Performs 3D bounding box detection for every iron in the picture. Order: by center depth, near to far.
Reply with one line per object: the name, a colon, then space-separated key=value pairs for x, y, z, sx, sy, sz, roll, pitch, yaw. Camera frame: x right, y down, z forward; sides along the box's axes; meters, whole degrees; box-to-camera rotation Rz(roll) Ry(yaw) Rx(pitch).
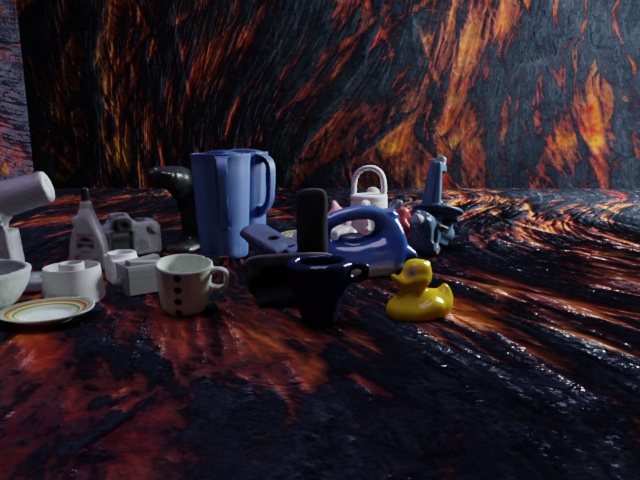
iron: x=0.055 y=-0.003 z=1.116 sx=0.259 sy=0.141 sz=0.118 roll=-4 pitch=10 yaw=-19

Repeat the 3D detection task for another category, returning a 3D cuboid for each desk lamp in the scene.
desk lamp: x=-0.555 y=-0.015 z=1.031 sx=0.203 sy=0.213 sz=0.117 roll=-3 pitch=10 yaw=-10

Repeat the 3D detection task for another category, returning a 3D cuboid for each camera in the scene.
camera: x=-0.470 y=-0.019 z=1.378 sx=0.143 sy=0.101 sz=0.136 roll=-7 pitch=12 yaw=-33

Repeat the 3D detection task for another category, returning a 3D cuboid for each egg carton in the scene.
egg carton: x=0.012 y=0.005 z=1.289 sx=0.150 sy=0.069 sz=0.107 roll=4 pitch=11 yaw=24

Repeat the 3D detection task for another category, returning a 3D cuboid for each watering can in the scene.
watering can: x=0.129 y=-0.103 z=1.535 sx=0.101 sy=0.194 sz=0.172 roll=-3 pitch=10 yaw=-9

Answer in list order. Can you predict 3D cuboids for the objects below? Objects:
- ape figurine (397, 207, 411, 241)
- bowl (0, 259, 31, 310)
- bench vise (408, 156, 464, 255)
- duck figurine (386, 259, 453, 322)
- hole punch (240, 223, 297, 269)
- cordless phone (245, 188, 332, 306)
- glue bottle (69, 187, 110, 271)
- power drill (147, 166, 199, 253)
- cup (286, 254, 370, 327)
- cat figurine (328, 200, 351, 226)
ape figurine: x=0.212 y=-0.039 z=1.454 sx=0.076 sy=0.092 sz=0.077 roll=-5 pitch=11 yaw=-23
bowl: x=-0.531 y=0.081 z=0.879 sx=0.167 sy=0.075 sz=0.167 roll=-1 pitch=10 yaw=0
bench vise: x=0.270 y=-0.082 z=1.322 sx=0.121 sy=0.220 sz=0.208 roll=1 pitch=10 yaw=13
duck figurine: x=0.148 y=0.070 z=0.850 sx=0.105 sy=0.086 sz=0.077 roll=-4 pitch=11 yaw=-19
hole punch: x=-0.103 y=0.013 z=1.186 sx=0.100 sy=0.091 sz=0.109 roll=3 pitch=11 yaw=23
cordless phone: x=-0.049 y=0.009 z=0.931 sx=0.148 sy=0.185 sz=0.094 roll=-3 pitch=10 yaw=-10
glue bottle: x=-0.481 y=-0.022 z=1.185 sx=0.078 sy=0.173 sz=0.037 roll=-1 pitch=10 yaw=-2
power drill: x=-0.332 y=-0.079 z=1.395 sx=0.075 sy=0.208 sz=0.230 roll=3 pitch=11 yaw=21
cup: x=0.012 y=0.073 z=0.818 sx=0.118 sy=0.095 sz=0.091 roll=-2 pitch=10 yaw=-4
cat figurine: x=0.048 y=-0.039 z=1.397 sx=0.067 sy=0.118 sz=0.128 roll=1 pitch=10 yaw=12
